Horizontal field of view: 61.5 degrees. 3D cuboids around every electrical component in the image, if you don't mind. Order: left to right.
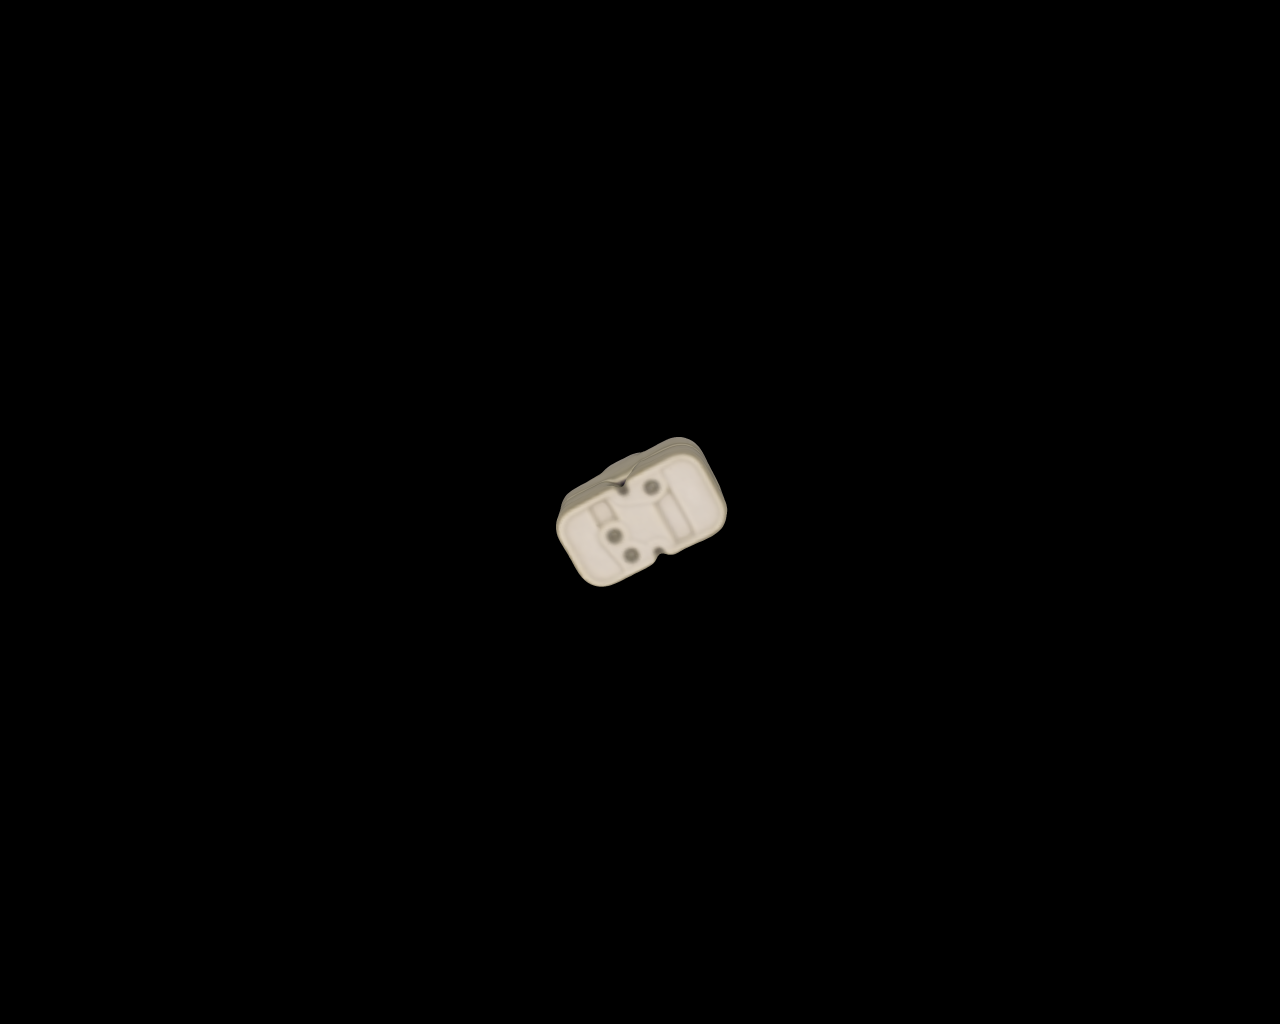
[{"bbox_3d":[0.001,-0.003,0.650,0.095,0.053,0.059,-27,14,7],"label":"electrical component"}]
